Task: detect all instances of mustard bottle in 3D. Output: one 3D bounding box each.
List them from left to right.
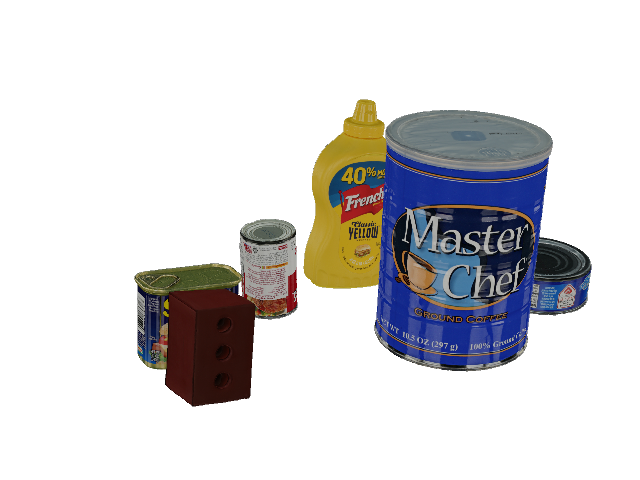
[{"bbox_3d":[0.038,-0.048,1.089,0.096,0.192,0.058,-3,21,-22],"label":"mustard bottle"}]

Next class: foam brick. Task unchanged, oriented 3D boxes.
[{"bbox_3d":[-0.086,0.081,0.827,0.052,0.078,0.051,-4,13,-31],"label":"foam brick"}]

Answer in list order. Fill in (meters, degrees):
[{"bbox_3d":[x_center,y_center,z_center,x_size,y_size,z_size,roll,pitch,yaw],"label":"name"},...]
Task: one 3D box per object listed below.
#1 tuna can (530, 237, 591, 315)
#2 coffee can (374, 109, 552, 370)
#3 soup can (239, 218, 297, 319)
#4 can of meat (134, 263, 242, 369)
[{"bbox_3d":[0.184,0.028,0.902,0.086,0.034,0.086,2,25,-1],"label":"tuna can"},{"bbox_3d":[0.089,-0.002,0.685,0.103,0.140,0.103,2,23,-1],"label":"coffee can"},{"bbox_3d":[-0.062,0.033,1.274,0.068,0.102,0.068,0,25,0],"label":"soup can"},{"bbox_3d":[-0.130,0.074,1.047,0.101,0.084,0.058,-6,20,-28],"label":"can of meat"}]
